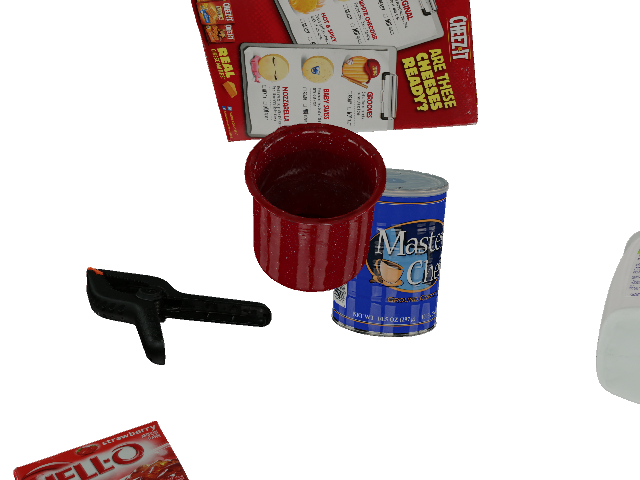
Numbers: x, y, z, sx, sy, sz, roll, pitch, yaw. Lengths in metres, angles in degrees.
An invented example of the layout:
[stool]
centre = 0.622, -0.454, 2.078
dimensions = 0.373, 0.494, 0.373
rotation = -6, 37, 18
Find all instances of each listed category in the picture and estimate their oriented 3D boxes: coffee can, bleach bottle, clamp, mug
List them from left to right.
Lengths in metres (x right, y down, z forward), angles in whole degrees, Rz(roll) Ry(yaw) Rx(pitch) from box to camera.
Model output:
[clamp]
centre = -0.179, 0.072, 1.113
dimensions = 0.210, 0.036, 0.164
rotation = 16, 20, 29
[mug]
centre = -0.010, -0.028, 0.731
dimensions = 0.093, 0.117, 0.081
rotation = -16, -38, -16
[coffee can]
centre = 0.065, 0.009, 1.016
dimensions = 0.103, 0.140, 0.103
rotation = 3, 14, -1
[bleach bottle]
centre = 0.256, 0.037, 0.744
dimensions = 0.103, 0.068, 0.250
rotation = 9, 20, 19

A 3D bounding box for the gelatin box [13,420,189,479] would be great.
[gelatin box]
centre = -0.122, 0.144, 0.604
dimensions = 0.089, 0.030, 0.073
rotation = -16, 28, -20

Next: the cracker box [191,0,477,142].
[cracker box]
centre = 0.014, -0.169, 0.862
dimensions = 0.214, 0.164, 0.072
rotation = -4, 42, 10
